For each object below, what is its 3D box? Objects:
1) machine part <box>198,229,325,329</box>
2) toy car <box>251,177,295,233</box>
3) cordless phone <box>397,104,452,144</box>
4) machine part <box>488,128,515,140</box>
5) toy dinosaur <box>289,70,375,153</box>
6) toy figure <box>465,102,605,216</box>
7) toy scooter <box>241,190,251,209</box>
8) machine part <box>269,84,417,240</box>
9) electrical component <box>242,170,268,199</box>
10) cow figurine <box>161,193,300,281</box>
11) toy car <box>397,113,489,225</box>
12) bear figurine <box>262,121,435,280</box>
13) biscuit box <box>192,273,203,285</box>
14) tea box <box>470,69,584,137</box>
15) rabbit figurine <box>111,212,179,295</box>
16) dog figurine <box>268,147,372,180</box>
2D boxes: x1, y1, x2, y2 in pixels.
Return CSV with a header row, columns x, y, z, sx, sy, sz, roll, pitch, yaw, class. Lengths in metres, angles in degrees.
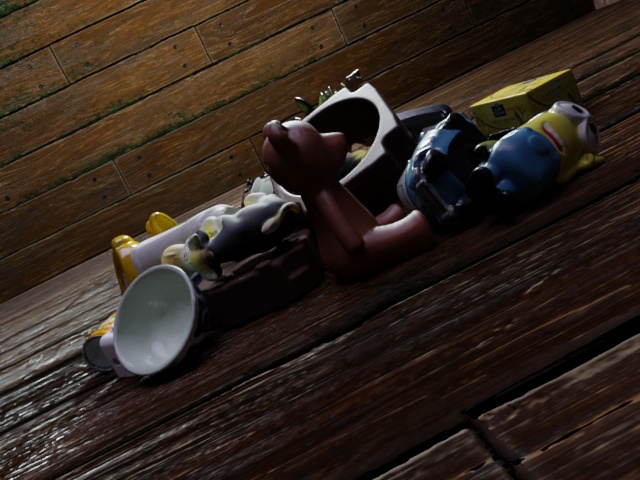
x,y,z,sx,sy,sz,roll,pitch,yaw,class
-0.076,0.045,0.689,0.179,0.056,0.179,-25,12,6,machine part
-0.074,-0.032,0.846,0.074,0.056,0.202,-13,44,12,toy car
0.191,-0.184,1.055,0.147,0.088,0.184,-14,-11,6,cordless phone
0.235,-0.115,0.763,0.139,0.039,0.084,-38,12,-37,machine part
0.014,-0.187,1.129,0.105,0.199,0.471,-20,-23,-22,toy dinosaur
0.226,-0.090,0.583,0.180,0.082,0.089,-35,17,-24,toy figure
-0.134,-0.031,1.011,0.135,0.075,0.184,-39,-8,-35,toy scooter
0.032,-0.109,0.767,0.201,0.087,0.202,-36,42,14,machine part
-0.069,-0.093,1.079,0.134,0.114,0.058,-18,49,33,electrical component
-0.105,0.002,0.646,0.167,0.068,0.098,-33,17,-24,cow figurine
0.146,-0.071,0.642,0.103,0.109,0.162,-34,12,48,toy car
0.022,-0.060,0.600,0.132,0.195,0.120,-26,9,-5,bear figurine
-0.155,0.055,0.794,0.063,0.059,0.203,-19,14,28,biscuit box
0.353,-0.233,0.935,0.098,0.068,0.170,-29,12,-13,tea box
-0.294,0.034,1.010,0.173,0.162,0.122,-13,-7,-26,rabbit figurine
0.033,-0.128,0.921,0.219,0.191,0.108,-36,-2,35,dog figurine
